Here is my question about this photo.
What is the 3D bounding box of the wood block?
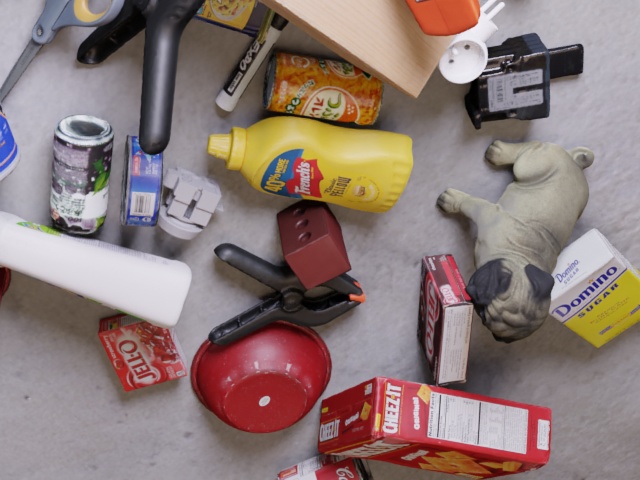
[{"bbox_3d":[0.018,-0.207,0.872,0.205,0.090,0.091,23,100,-49],"label":"wood block"}]

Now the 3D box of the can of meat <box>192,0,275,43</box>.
[{"bbox_3d":[-0.074,-0.231,0.918,0.083,0.057,0.102,15,120,-15],"label":"can of meat"}]

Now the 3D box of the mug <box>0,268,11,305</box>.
[{"bbox_3d":[-0.364,0.064,1.059,0.093,0.081,0.117,27,116,-24],"label":"mug"}]

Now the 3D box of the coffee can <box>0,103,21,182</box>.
[{"bbox_3d":[-0.332,-0.119,0.927,0.103,0.103,0.140,-12,125,-1],"label":"coffee can"}]

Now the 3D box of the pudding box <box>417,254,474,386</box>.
[{"bbox_3d":[0.133,0.085,1.143,0.039,0.090,0.113,-6,125,-6],"label":"pudding box"}]

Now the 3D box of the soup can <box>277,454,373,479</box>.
[{"bbox_3d":[0.007,0.292,1.279,0.102,0.068,0.068,-23,124,8],"label":"soup can"}]

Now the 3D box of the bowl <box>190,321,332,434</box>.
[{"bbox_3d":[-0.063,0.164,1.189,0.162,0.055,0.162,-4,124,-6],"label":"bowl"}]

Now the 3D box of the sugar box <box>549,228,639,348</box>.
[{"bbox_3d":[0.294,0.056,1.137,0.093,0.048,0.176,-38,147,17],"label":"sugar box"}]

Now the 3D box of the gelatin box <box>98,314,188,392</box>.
[{"bbox_3d":[-0.190,0.118,1.154,0.073,0.030,0.089,-15,125,2],"label":"gelatin box"}]

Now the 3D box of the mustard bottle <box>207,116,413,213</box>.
[{"bbox_3d":[-0.013,-0.077,1.026,0.191,0.058,0.096,9,148,-13],"label":"mustard bottle"}]

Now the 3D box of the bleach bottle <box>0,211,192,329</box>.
[{"bbox_3d":[-0.255,0.018,1.047,0.250,0.103,0.068,19,88,-13],"label":"bleach bottle"}]

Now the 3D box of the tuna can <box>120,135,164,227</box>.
[{"bbox_3d":[-0.168,-0.055,1.006,0.033,0.086,0.086,4,123,-14],"label":"tuna can"}]

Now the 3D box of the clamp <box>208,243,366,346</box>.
[{"bbox_3d":[-0.038,0.049,1.125,0.171,0.039,0.120,-10,127,-11],"label":"clamp"}]

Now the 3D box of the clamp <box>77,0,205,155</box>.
[{"bbox_3d":[-0.130,-0.185,0.875,0.036,0.165,0.210,4,131,-42],"label":"clamp"}]

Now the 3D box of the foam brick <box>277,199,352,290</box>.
[{"bbox_3d":[-0.007,0.001,1.073,0.053,0.078,0.051,-27,125,9],"label":"foam brick"}]

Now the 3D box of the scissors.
[{"bbox_3d":[-0.226,-0.176,0.926,0.016,0.096,0.202,-11,137,-53],"label":"scissors"}]

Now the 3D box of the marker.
[{"bbox_3d":[-0.058,-0.171,0.984,0.020,0.020,0.121,25,117,-23],"label":"marker"}]

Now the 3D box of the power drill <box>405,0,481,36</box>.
[{"bbox_3d":[0.123,-0.250,0.866,0.057,0.187,0.184,-6,132,37],"label":"power drill"}]

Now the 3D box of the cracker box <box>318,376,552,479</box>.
[{"bbox_3d":[0.125,0.216,1.196,0.213,0.072,0.164,12,159,-17],"label":"cracker box"}]
